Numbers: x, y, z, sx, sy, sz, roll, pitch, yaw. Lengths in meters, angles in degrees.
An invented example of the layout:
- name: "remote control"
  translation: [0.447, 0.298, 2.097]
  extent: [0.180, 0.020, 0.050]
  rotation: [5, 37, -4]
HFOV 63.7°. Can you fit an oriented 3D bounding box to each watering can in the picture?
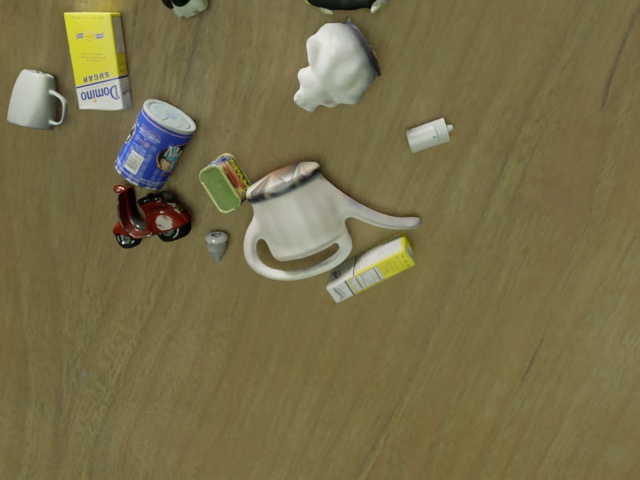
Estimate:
- name: "watering can"
  translation: [0.003, -0.050, 0.995]
  extent: [0.347, 0.105, 0.222]
  rotation: [-22, 107, 6]

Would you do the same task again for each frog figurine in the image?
- name: "frog figurine"
  translation: [0.018, -0.290, 0.891]
  extent: [0.159, 0.125, 0.135]
  rotation: [-34, 123, 7]
